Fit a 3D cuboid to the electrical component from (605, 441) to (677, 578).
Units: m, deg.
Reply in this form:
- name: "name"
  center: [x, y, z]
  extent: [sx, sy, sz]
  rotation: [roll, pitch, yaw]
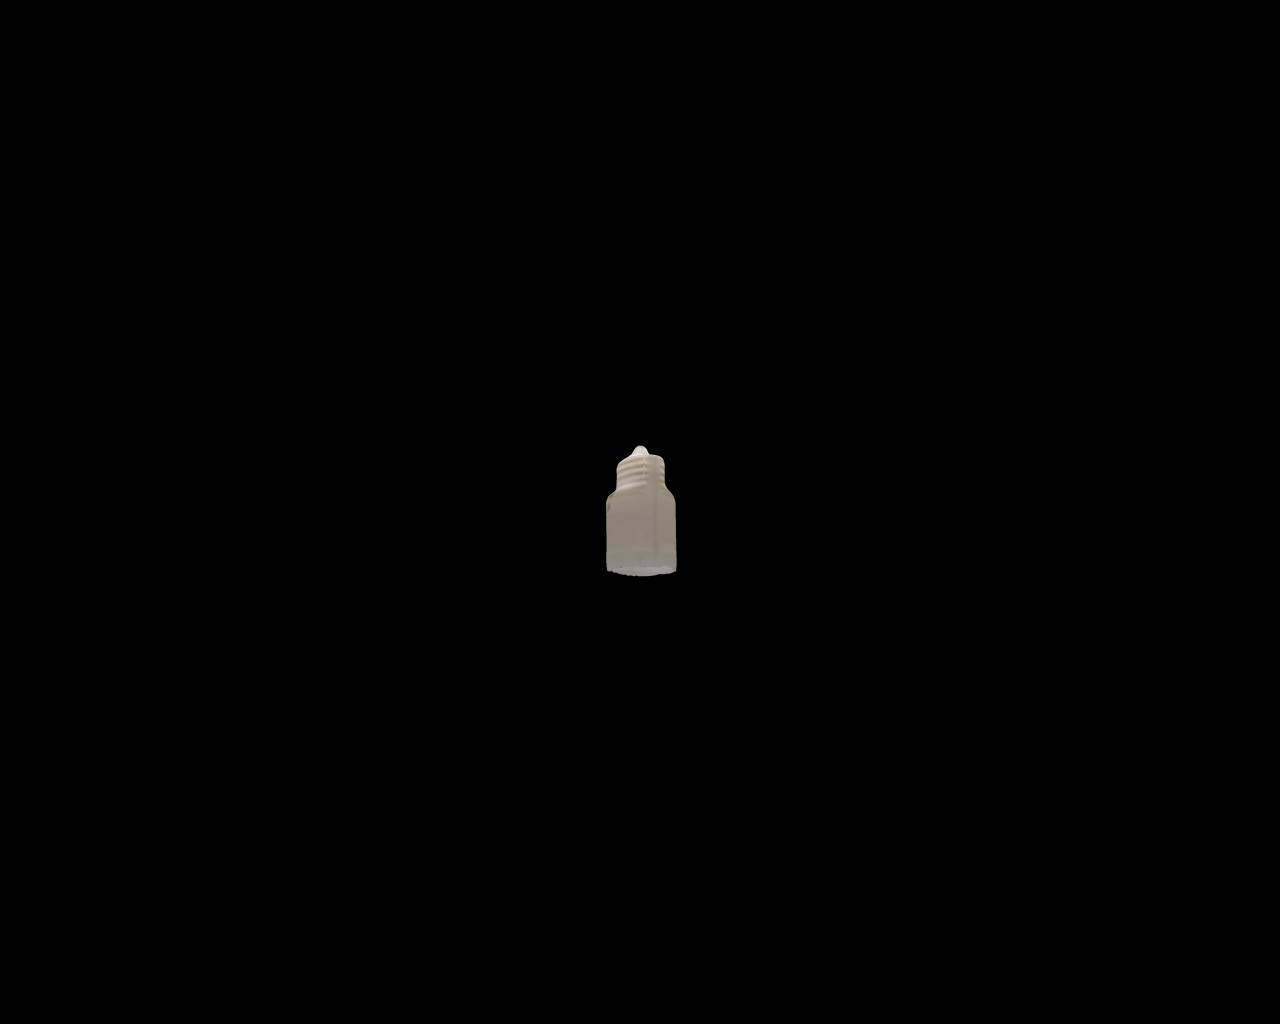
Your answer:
- name: "electrical component"
  center: [0.001, -0.003, 0.650]
  extent: [0.043, 0.081, 0.043]
  rotation: [0, -10, 0]
